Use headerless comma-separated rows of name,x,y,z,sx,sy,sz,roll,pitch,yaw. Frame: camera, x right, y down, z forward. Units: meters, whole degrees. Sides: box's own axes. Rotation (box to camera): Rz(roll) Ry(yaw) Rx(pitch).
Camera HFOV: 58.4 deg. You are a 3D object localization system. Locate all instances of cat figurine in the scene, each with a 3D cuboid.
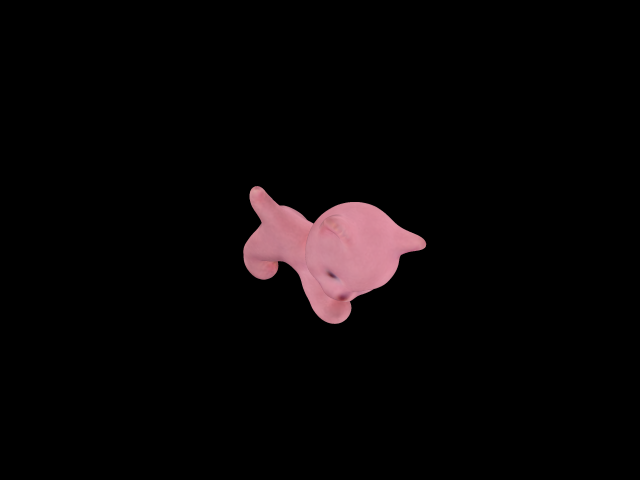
cat figurine,0.004,0.001,0.400,0.127,0.118,0.067,29,66,14
